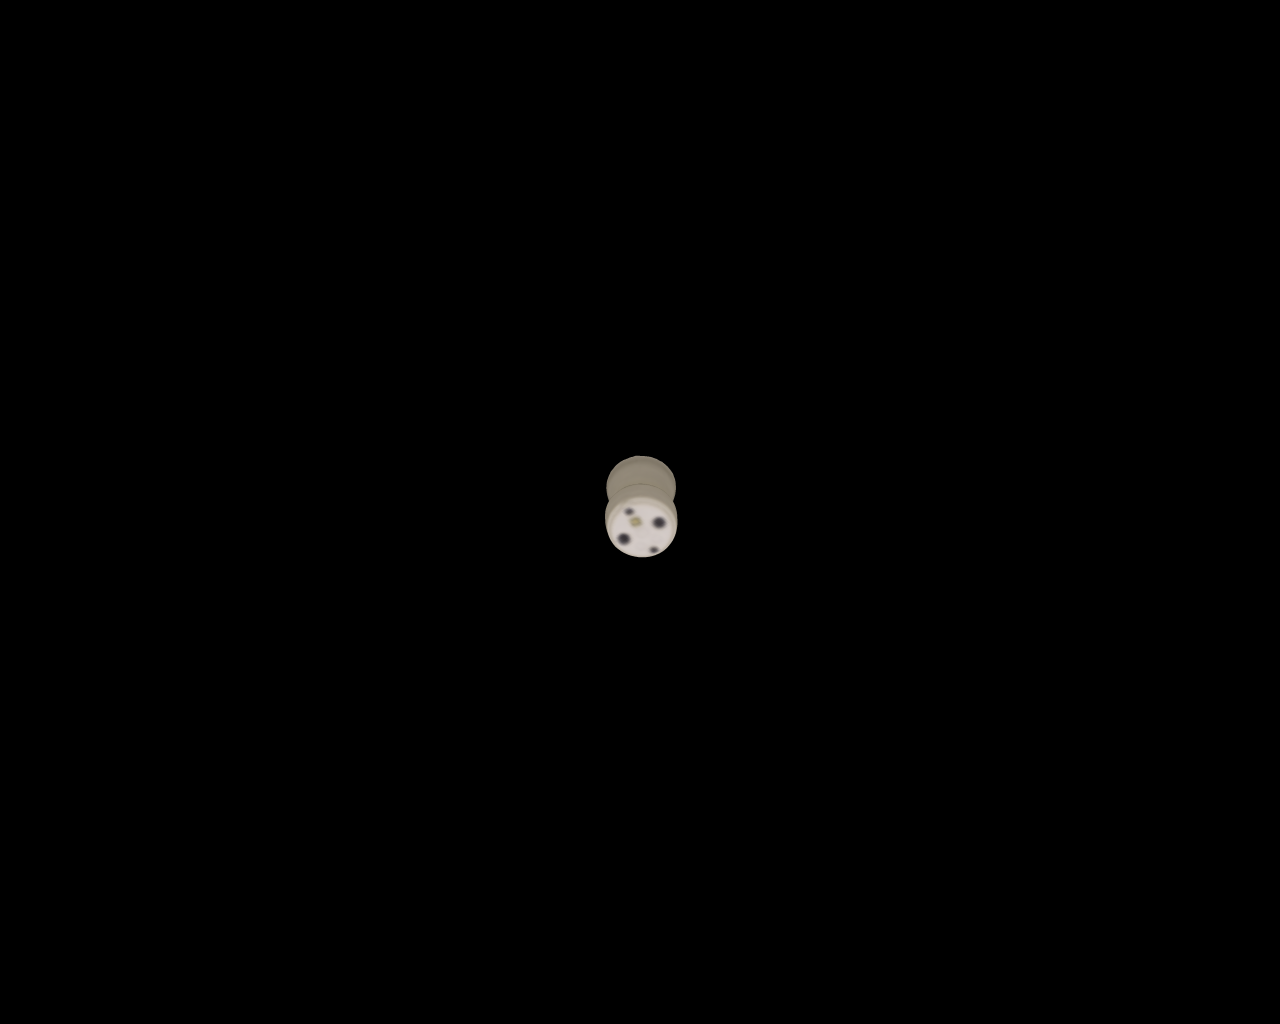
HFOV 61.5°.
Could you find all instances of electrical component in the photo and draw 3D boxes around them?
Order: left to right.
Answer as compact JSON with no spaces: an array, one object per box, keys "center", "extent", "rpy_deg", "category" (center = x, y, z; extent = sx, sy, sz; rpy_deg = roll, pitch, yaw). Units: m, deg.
[{"center":[0.001,-0.003,0.650],"extent":[0.045,0.044,0.055],"rpy_deg":[0,30,0],"category":"electrical component"}]
